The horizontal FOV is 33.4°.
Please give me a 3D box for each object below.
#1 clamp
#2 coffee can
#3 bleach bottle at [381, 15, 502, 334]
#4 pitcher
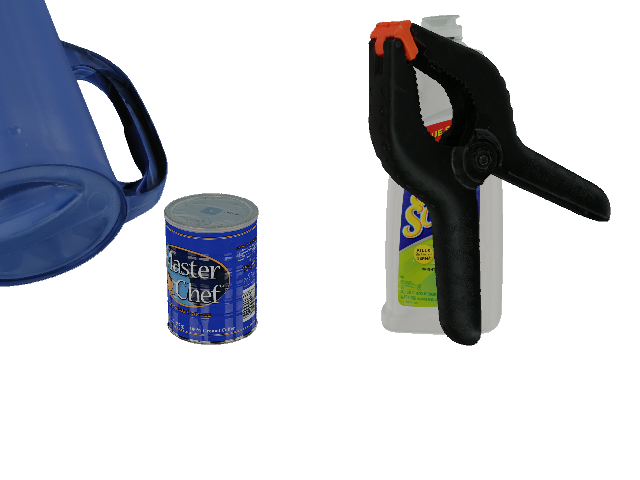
[{"bbox_3d":[0.071,-0.032,0.552,0.171,0.120,0.039,46,-19,-20],"label":"clamp"},{"bbox_3d":[-0.121,0.030,1.187,0.103,0.140,0.103,1,23,-1],"label":"coffee can"},{"bbox_3d":[0.094,-0.052,0.858,0.103,0.251,0.068,0,15,16],"label":"bleach bottle"},{"bbox_3d":[-0.220,-0.100,0.755,0.145,0.243,0.149,-31,-30,15],"label":"pitcher"}]
